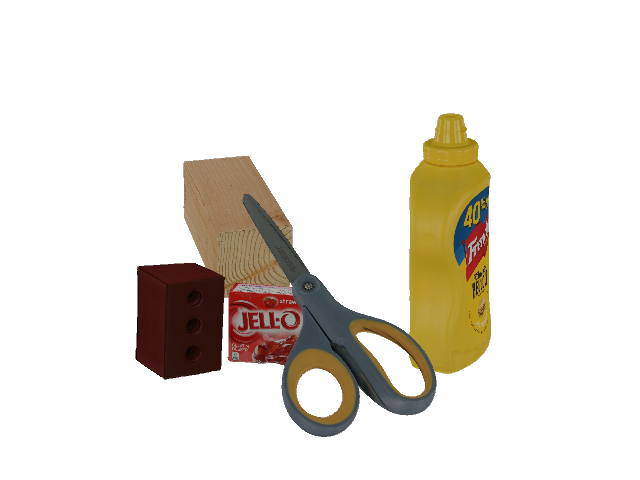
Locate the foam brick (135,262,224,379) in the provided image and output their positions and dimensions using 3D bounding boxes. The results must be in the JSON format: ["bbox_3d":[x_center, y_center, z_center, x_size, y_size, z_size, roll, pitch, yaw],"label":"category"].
[{"bbox_3d":[-0.110,0.061,0.833,0.052,0.078,0.051,-6,15,-34],"label":"foam brick"}]

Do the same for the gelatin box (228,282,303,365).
[{"bbox_3d":[-0.045,0.082,1.032,0.089,0.073,0.030,4,15,10],"label":"gelatin box"}]

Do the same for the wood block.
[{"bbox_3d":[-0.107,-0.022,1.327,0.090,0.090,0.206,-6,29,-17],"label":"wood block"}]

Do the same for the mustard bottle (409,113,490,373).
[{"bbox_3d":[0.100,-0.002,0.819,0.058,0.192,0.096,8,22,28],"label":"mustard bottle"}]

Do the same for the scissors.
[{"bbox_3d":[-0.017,0.045,0.648,0.096,0.016,0.202,-33,54,-27],"label":"scissors"}]
